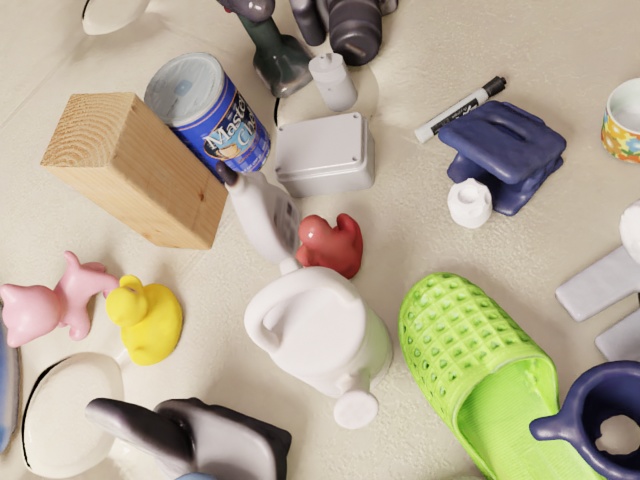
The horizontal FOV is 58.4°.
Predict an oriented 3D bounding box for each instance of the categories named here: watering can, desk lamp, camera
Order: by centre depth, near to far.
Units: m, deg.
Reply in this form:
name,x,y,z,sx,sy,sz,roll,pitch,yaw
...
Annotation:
name,x,y,z,sx,sy,sz,roll,pitch,yaw
desk lamp,0.301,-0.004,0.442,0.203,0.214,0.117,-34,59,3
watering can,0.004,0.084,0.522,0.172,0.194,0.101,36,82,30
camera,0.027,-0.302,0.751,0.143,0.101,0.137,-8,64,17

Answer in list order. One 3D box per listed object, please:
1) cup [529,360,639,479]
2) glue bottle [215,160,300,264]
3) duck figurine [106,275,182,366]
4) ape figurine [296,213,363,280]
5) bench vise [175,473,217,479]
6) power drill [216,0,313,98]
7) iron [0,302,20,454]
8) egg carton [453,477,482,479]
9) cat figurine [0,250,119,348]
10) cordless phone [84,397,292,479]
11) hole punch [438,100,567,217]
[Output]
name,x,y,z,sx,sy,sz,roll,pitch,yaw
cup,0.231,0.154,0.463,0.117,0.095,0.091,-11,62,15
glue bottle,-0.068,-0.038,0.618,0.037,0.173,0.078,-3,65,19
duck figurine,-0.211,0.089,0.661,0.077,0.086,0.104,-16,61,13
ape figurine,0.006,0.002,0.619,0.077,0.092,0.076,-24,60,8
bench vise,-0.086,0.251,0.460,0.207,0.220,0.121,-7,64,17
power drill,-0.079,-0.281,0.717,0.075,0.209,0.229,-35,59,2
iron,-0.456,0.161,0.685,0.118,0.142,0.258,-21,60,10
egg carton,0.093,0.268,0.474,0.150,0.070,0.107,-30,59,5
cat figurine,-0.324,0.071,0.693,0.067,0.118,0.128,27,77,29
cordless phone,-0.116,0.192,0.520,0.147,0.185,0.094,7,69,23
hole punch,0.190,-0.099,0.600,0.101,0.091,0.108,-46,59,-5
